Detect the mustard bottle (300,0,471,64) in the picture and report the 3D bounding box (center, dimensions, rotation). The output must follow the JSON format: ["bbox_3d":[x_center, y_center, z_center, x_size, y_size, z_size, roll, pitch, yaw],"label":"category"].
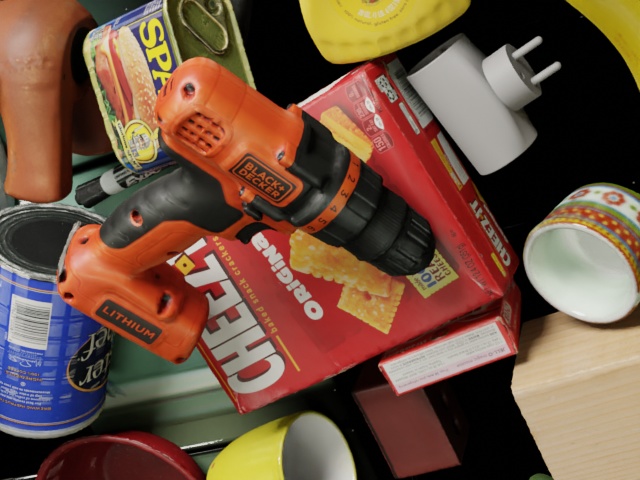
[{"bbox_3d":[0.008,-0.191,0.579,0.096,0.058,0.191,-18,130,17],"label":"mustard bottle"}]

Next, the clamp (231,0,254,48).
[{"bbox_3d":[-0.062,-0.219,0.635,0.164,0.036,0.210,40,124,-6],"label":"clamp"}]

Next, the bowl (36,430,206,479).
[{"bbox_3d":[-0.145,0.210,0.863,0.162,0.055,0.162,7,117,14],"label":"bowl"}]

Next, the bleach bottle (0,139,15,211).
[{"bbox_3d":[-0.292,0.009,0.696,0.068,0.250,0.102,8,118,13],"label":"bleach bottle"}]

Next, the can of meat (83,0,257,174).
[{"bbox_3d":[-0.091,-0.096,0.653,0.084,0.057,0.102,-13,95,40],"label":"can of meat"}]

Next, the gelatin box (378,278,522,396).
[{"bbox_3d":[0.088,0.060,0.703,0.089,0.073,0.030,-25,106,22],"label":"gelatin box"}]

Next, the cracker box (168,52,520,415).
[{"bbox_3d":[-0.005,0.001,0.699,0.214,0.072,0.164,-28,98,27],"label":"cracker box"}]

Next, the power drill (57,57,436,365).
[{"bbox_3d":[-0.051,-0.001,0.625,0.184,0.057,0.188,35,126,-22],"label":"power drill"}]

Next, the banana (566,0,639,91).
[{"bbox_3d":[0.193,-0.086,0.625,0.070,0.037,0.198,-18,109,44],"label":"banana"}]

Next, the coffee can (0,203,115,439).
[{"bbox_3d":[-0.199,0.058,0.777,0.103,0.102,0.140,19,119,7],"label":"coffee can"}]

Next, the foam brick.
[{"bbox_3d":[0.066,0.119,0.755,0.051,0.053,0.078,-19,109,24],"label":"foam brick"}]

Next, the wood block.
[{"bbox_3d":[0.234,0.079,0.660,0.206,0.090,0.091,-20,108,24],"label":"wood block"}]

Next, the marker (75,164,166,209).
[{"bbox_3d":[-0.125,-0.051,0.748,0.121,0.020,0.020,-24,106,26],"label":"marker"}]
